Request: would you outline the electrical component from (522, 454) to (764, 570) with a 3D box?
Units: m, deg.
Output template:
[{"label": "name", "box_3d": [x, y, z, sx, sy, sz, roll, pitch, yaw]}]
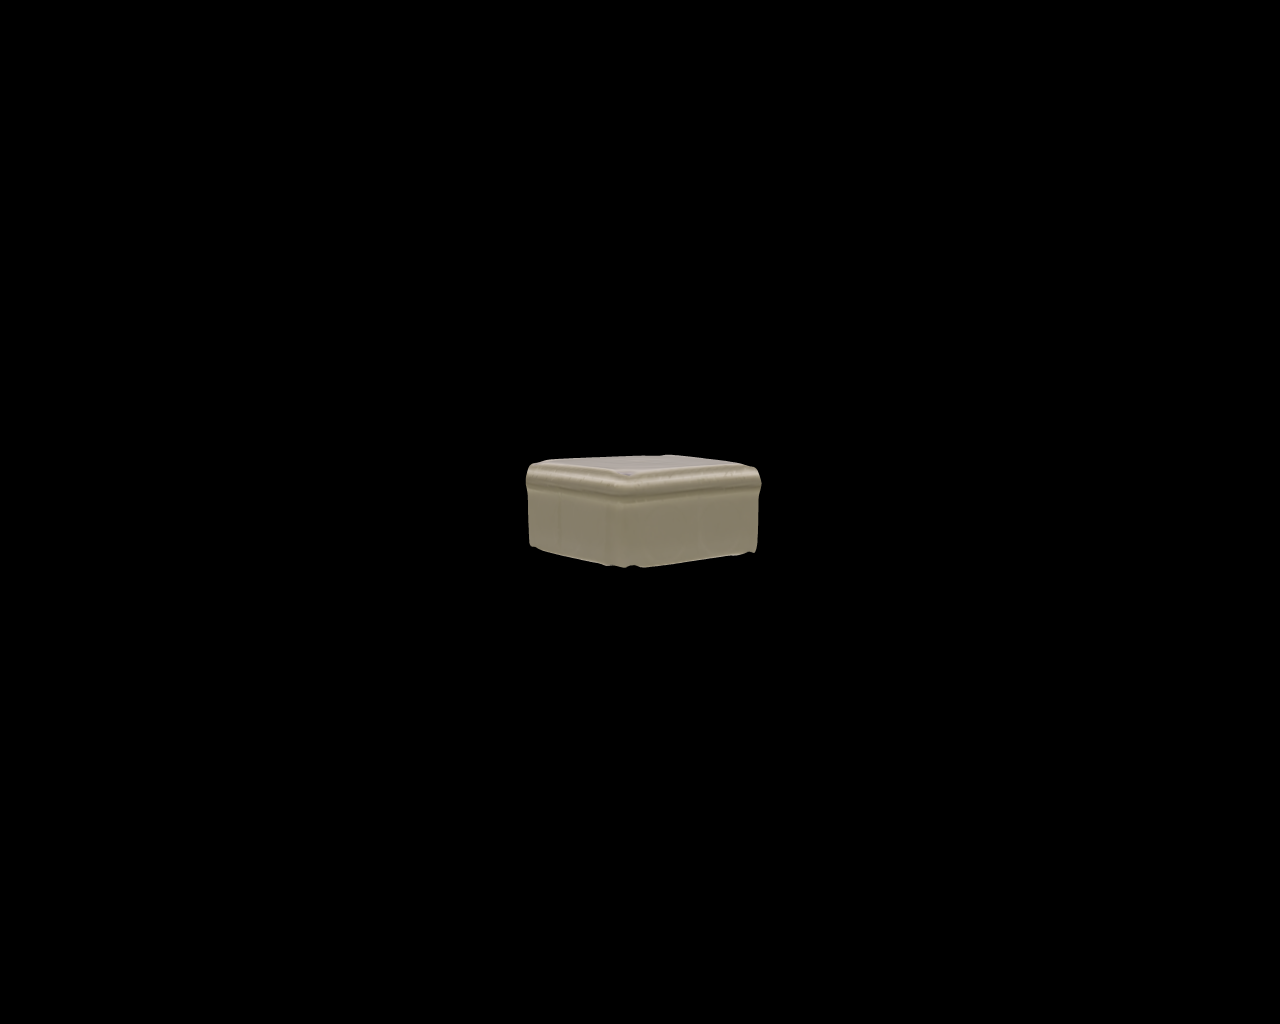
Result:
[{"label": "electrical component", "box_3d": [0.001, -0.003, 0.650, 0.109, 0.056, 0.109, -5, 9, -35]}]
